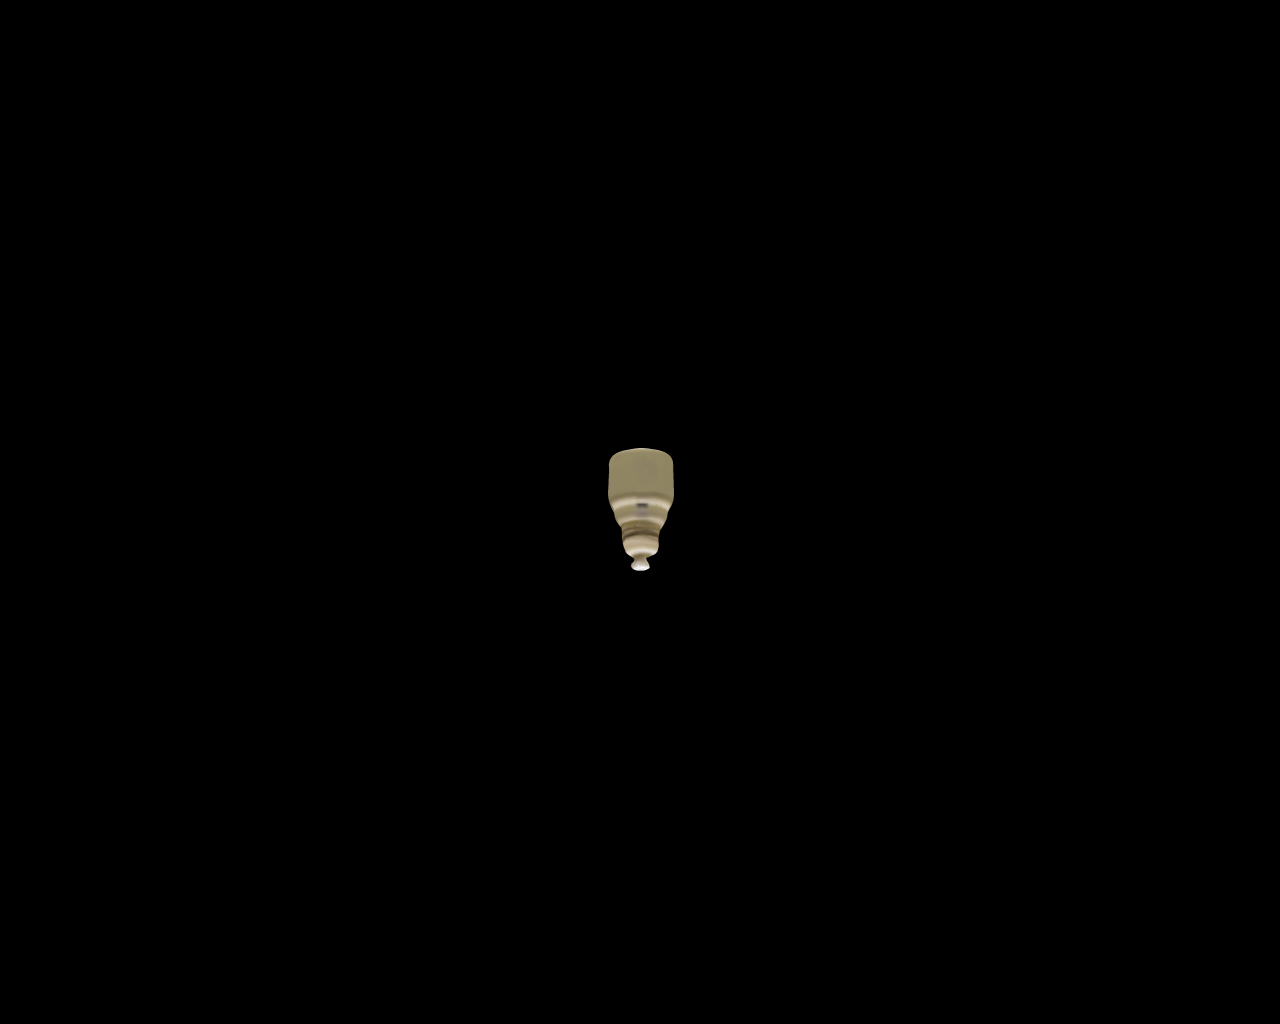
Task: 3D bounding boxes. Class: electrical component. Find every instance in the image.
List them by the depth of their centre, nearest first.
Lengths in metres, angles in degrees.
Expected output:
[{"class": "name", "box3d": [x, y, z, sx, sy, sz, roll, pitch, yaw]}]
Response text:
[{"class": "electrical component", "box3d": [0.001, -0.003, 0.650, 0.040, 0.078, 0.040, 0, -16, 0]}]
